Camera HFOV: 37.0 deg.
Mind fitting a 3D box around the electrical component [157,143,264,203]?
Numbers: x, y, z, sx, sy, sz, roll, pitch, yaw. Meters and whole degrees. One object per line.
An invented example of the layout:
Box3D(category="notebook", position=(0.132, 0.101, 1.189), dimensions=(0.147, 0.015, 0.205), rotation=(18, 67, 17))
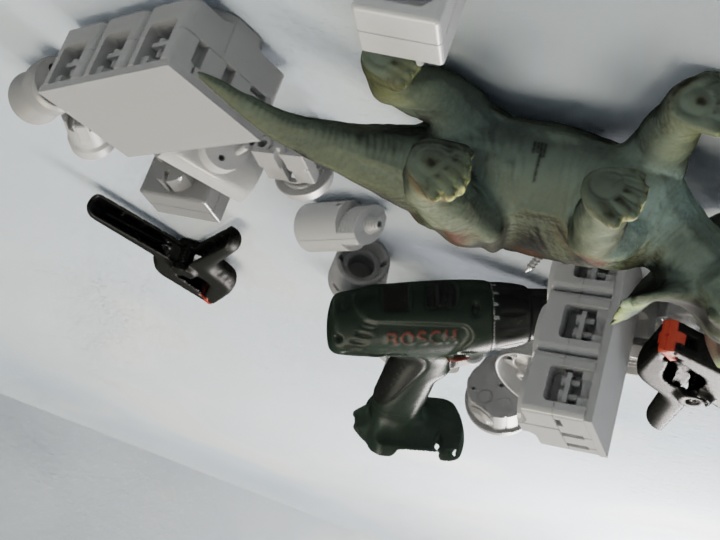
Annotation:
Box3D(category="electrical component", position=(-0.112, -0.093, 0.853), dimensions=(0.077, 0.043, 0.079), rotation=(29, 162, -20))

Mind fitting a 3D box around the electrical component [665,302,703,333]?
Box3D(category="electrical component", position=(0.290, 0.033, 0.819), dimensions=(0.100, 0.048, 0.100), rotation=(1, 153, 40))

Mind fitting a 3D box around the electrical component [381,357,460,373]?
Box3D(category="electrical component", position=(0.043, 0.080, 1.124), dimensions=(0.138, 0.073, 0.052), rotation=(26, 159, -19))

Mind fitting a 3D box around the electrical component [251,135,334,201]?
Box3D(category="electrical component", position=(-0.048, -0.085, 0.823), dimensions=(0.066, 0.048, 0.055), rotation=(9, 150, 25))

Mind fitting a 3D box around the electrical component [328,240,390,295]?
Box3D(category="electrical component", position=(0.000, 0.000, 0.988), dimensions=(0.055, 0.055, 0.047), rotation=(19, 156, 1))

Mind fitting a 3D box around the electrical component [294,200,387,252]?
Box3D(category="electrical component", position=(-0.013, -0.038, 0.916), dimensions=(0.081, 0.043, 0.043), rotation=(-1, 152, 43))

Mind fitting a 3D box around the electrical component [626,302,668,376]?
Box3D(category="electrical component", position=(0.232, 0.055, 0.910), dimensions=(0.078, 0.057, 0.058), rotation=(-2, 155, 39))

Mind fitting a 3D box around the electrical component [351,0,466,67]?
Box3D(category="electrical component", position=(0.032, -0.140, 0.579), dimensions=(0.047, 0.065, 0.076), rotation=(14, 159, 14))

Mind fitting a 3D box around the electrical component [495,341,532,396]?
Box3D(category="electrical component", position=(0.183, 0.096, 1.055), dimensions=(0.099, 0.064, 0.099), rotation=(17, 160, 7))

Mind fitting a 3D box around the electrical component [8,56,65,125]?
Box3D(category="electrical component", position=(-0.249, -0.142, 0.854), dimensions=(0.045, 0.045, 0.055), rotation=(31, 156, -30))

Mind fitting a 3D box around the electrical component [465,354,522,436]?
Box3D(category="electrical component", position=(0.153, 0.134, 1.161), dimensions=(0.080, 0.080, 0.051), rotation=(14, 154, 14))

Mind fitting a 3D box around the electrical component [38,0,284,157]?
Box3D(category="electrical component", position=(-0.138, -0.133, 0.753), dimensions=(0.150, 0.061, 0.089), rotation=(0, 152, 42))

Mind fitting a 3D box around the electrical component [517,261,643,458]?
Box3D(category="electrical component", position=(0.173, 0.057, 0.840), dimensions=(0.062, 0.150, 0.089), rotation=(8, 157, 24))

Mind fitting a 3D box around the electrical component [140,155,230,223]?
Box3D(category="electrical component", position=(-0.153, -0.082, 0.920), dimensions=(0.066, 0.047, 0.076), rotation=(11, 158, 21))

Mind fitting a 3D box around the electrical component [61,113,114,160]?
Box3D(category="electrical component", position=(-0.228, -0.121, 0.901), dimensions=(0.040, 0.040, 0.046), rotation=(16, 155, 8))

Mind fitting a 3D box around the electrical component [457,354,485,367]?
Box3D(category="electrical component", position=(0.074, 0.058, 1.070), dimensions=(0.095, 0.053, 0.059), rotation=(28, 158, -22))
